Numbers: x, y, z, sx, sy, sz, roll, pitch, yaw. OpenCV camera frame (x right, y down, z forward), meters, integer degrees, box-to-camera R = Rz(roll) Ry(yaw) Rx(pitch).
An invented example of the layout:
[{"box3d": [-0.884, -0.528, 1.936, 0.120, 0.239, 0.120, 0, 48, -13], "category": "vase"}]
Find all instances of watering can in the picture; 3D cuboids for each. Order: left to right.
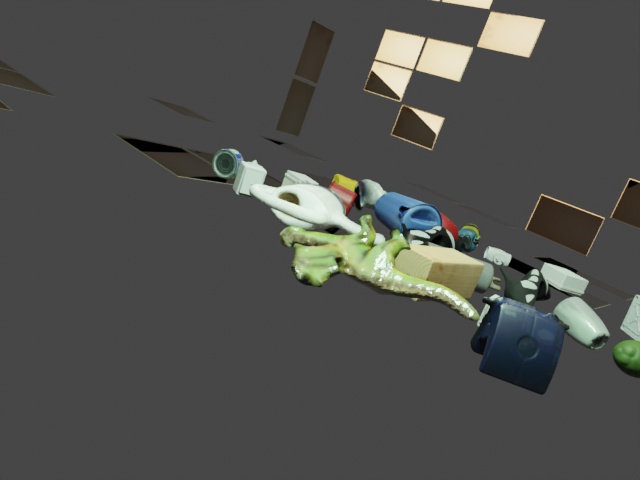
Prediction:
[{"box3d": [0.004, -0.061, 1.203, 0.349, 0.103, 0.225, 22, 13, 15], "category": "watering can"}]

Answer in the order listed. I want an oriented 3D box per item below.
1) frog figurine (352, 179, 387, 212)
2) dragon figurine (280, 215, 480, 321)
[{"box3d": [0.196, -0.145, 1.777, 0.159, 0.123, 0.137, 3, -1, -20], "category": "frog figurine"}, {"box3d": [0.062, 0.056, 0.933, 0.244, 0.120, 0.415, -10, 27, -32], "category": "dragon figurine"}]
